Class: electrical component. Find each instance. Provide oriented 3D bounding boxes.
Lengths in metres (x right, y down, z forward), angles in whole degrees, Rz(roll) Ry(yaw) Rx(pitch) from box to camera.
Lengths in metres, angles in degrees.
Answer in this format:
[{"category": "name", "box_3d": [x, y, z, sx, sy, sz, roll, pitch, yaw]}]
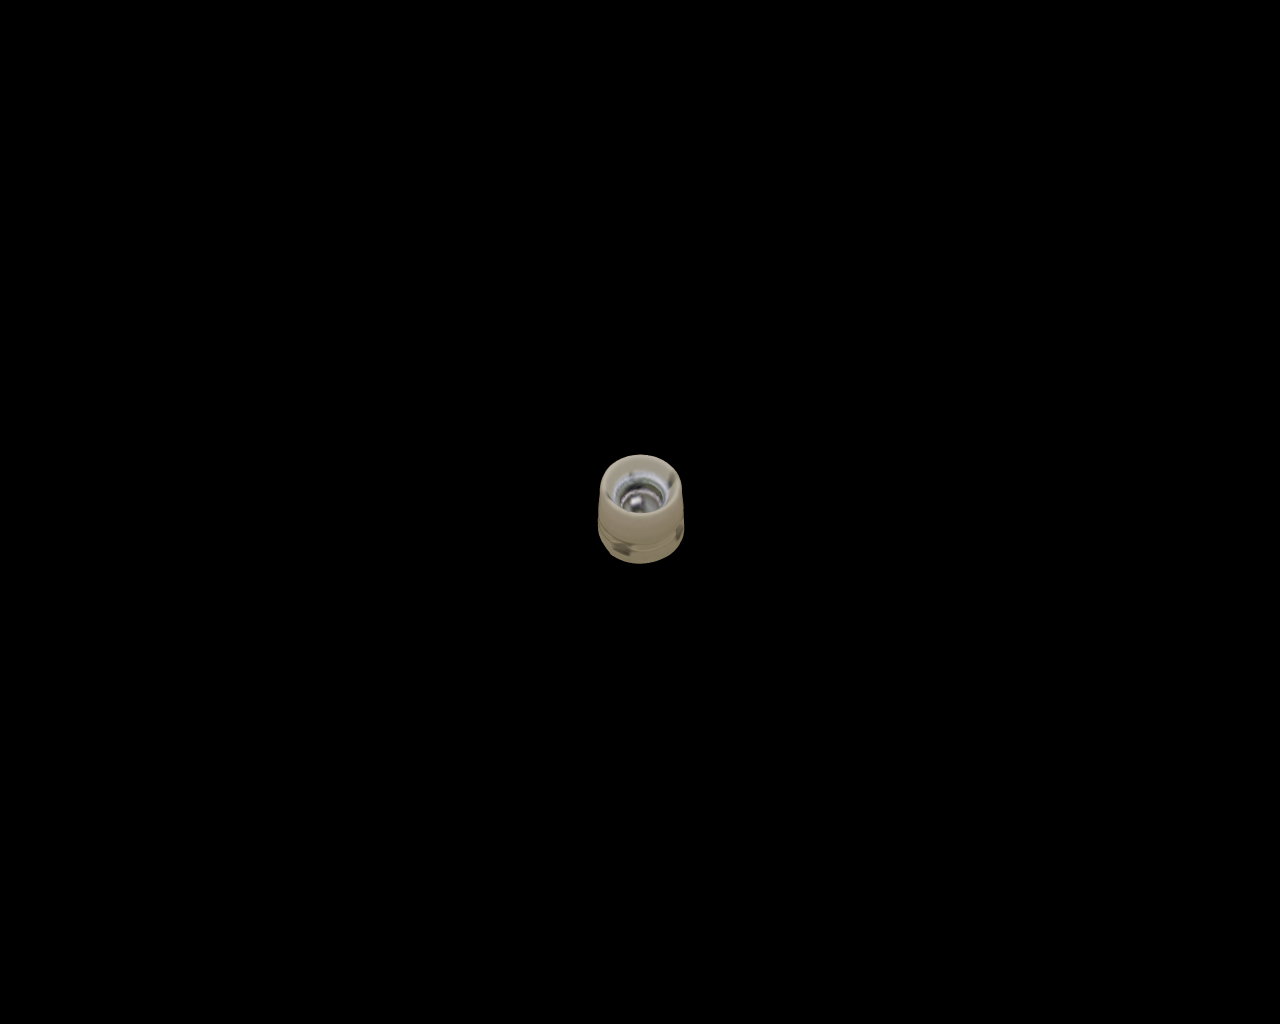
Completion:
[{"category": "electrical component", "box_3d": [0.001, -0.003, 0.650, 0.055, 0.055, 0.047, 0, -37, 0]}]
